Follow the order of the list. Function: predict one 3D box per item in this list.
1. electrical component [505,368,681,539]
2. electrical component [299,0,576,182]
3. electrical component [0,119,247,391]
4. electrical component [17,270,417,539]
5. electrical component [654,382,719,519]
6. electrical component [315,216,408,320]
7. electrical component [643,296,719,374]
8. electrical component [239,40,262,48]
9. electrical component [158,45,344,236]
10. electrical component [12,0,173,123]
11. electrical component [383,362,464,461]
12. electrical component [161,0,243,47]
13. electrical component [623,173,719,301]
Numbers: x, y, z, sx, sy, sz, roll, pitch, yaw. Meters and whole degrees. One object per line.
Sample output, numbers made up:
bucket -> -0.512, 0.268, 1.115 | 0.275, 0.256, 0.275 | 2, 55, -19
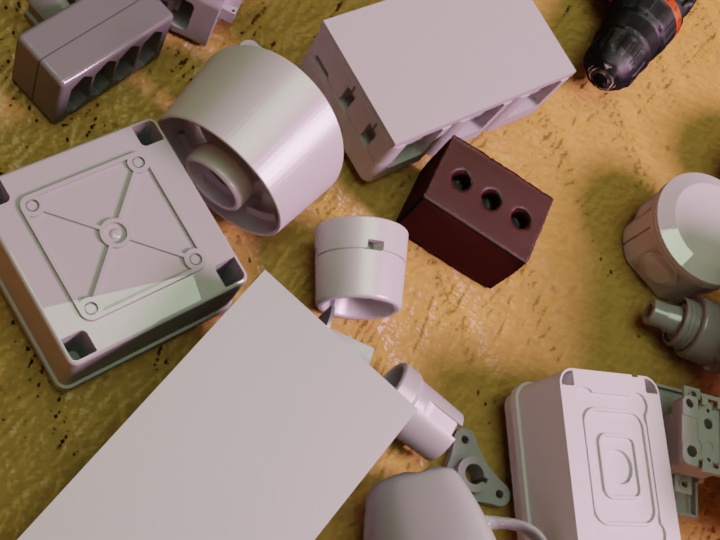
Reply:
electrical component -> 0.133, 0.119, 0.627 | 0.078, 0.057, 0.113 | 8, 67, -27
electrical component -> 0.048, -0.127, 0.691 | 0.150, 0.062, 0.089 | -25, 80, -28
electrical component -> -0.135, -0.009, 0.574 | 0.109, 0.056, 0.108 | -28, 82, -28
electrical component -> -0.075, 0.107, 0.538 | 0.105, 0.060, 0.186 | 43, 68, -4
electrical component -> 0.196, 0.107, 0.659 | 0.042, 0.064, 0.081 | 14, 65, -16
electrical component -> 0.000, 0.000, 0.627 | 0.055, 0.055, 0.047 | 9, 71, -19
electrical component -> 0.218, 0.037, 0.707 | 0.062, 0.048, 0.048 | 20, 63, -6
electrical component -> -0.066, -0.112, 0.634 | 0.040, 0.078, 0.040 | 2, 74, -7
electrical component -> -0.063, -0.069, 0.603 | 0.099, 0.099, 0.064 | 42, 67, -2
electrical component -> -0.166, -0.142, 0.619 | 0.075, 0.047, 0.083 | 48, 61, 1
electrical component -> 0.031, 0.082, 0.616 | 0.046, 0.040, 0.040 | 39, 61, -11
electrical component -> -0.079, -0.210, 0.621 | 0.062, 0.150, 0.089 | 24, 63, -10
electrical component -> 0.223, -0.021, 0.727 | 0.080, 0.051, 0.080 | 8, 67, -19
